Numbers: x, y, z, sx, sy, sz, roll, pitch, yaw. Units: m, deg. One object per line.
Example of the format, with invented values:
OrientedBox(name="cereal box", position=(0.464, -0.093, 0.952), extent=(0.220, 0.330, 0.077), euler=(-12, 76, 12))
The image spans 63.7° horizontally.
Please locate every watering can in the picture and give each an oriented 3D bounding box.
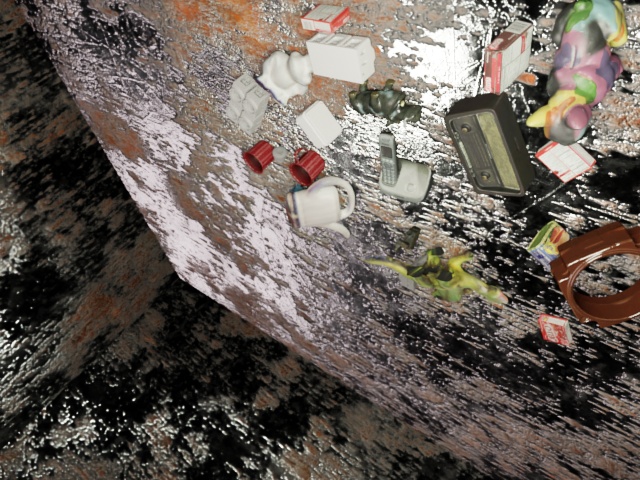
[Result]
OrientedBox(name="watering can", position=(0.005, -0.085, 1.685), extent=(0.340, 0.224, 0.106), euler=(83, 177, -56))

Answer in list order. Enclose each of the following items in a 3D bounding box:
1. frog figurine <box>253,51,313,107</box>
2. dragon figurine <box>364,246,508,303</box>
OrientedBox(name="frog figurine", position=(-0.078, -0.452, 1.379), extent=(0.157, 0.124, 0.137), euler=(-37, 91, 26))
OrientedBox(name="dragon figurine", position=(0.353, 0.129, 1.554), extent=(0.411, 0.124, 0.238), euler=(6, 146, 31))
